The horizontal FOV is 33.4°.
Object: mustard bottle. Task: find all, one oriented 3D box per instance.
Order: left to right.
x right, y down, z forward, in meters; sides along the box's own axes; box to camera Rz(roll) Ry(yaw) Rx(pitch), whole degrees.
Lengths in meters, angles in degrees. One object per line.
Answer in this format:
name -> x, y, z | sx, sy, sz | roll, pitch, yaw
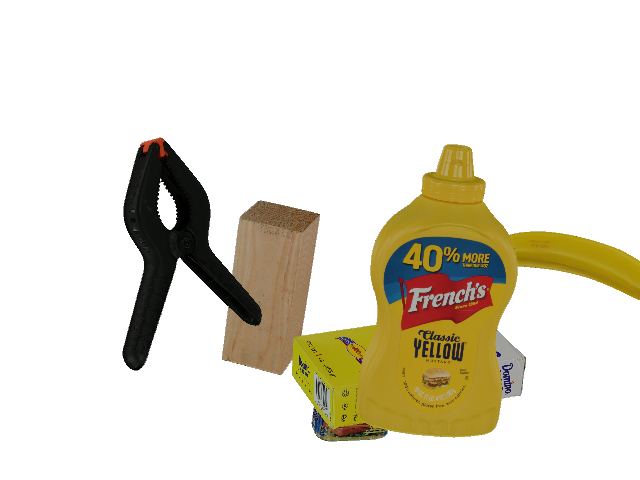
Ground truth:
mustard bottle -> 0.080, 0.032, 0.708 | 0.096, 0.192, 0.058 | 5, 13, 0

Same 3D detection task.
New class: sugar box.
sugar box -> 0.074, 0.105, 0.902 | 0.176, 0.048, 0.093 | -9, 26, -20

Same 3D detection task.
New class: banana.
banana -> 0.247, 0.024, 1.045 | 0.198, 0.037, 0.069 | 10, 47, 26

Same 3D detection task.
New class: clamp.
clamp -> -0.130, 0.007, 1.019 | 0.036, 0.210, 0.164 | -7, 0, 44

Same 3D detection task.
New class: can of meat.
can of meat -> 0.042, 0.204, 1.347 | 0.102, 0.084, 0.057 | 1, 23, -16

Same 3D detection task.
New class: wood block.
wood block -> -0.068, 0.062, 1.443 | 0.090, 0.206, 0.090 | 13, 21, 11
